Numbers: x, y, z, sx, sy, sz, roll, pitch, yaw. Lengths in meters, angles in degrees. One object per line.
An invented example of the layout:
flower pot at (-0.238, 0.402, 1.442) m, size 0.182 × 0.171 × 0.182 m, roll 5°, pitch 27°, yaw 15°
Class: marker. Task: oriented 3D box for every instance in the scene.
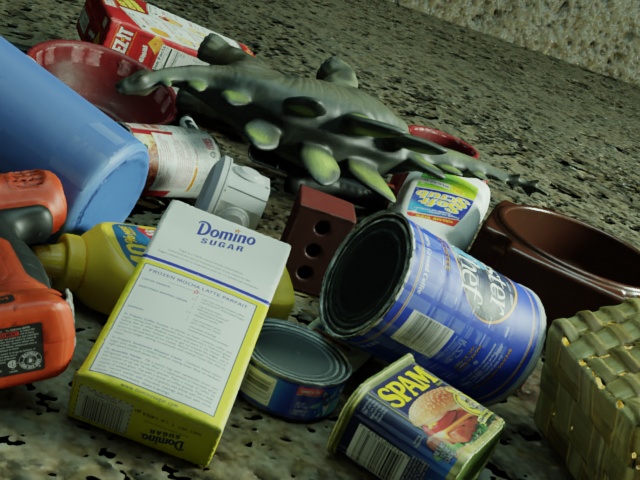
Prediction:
marker at (-0.144, -0.120, 1.193) m, size 0.020 × 0.020 × 0.121 m, roll 11°, pitch 22°, yaw -24°

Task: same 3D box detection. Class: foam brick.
foam brick at (-0.006, 0.001, 0.933) m, size 0.053 × 0.078 × 0.051 m, roll 19°, pitch 19°, yaw -7°

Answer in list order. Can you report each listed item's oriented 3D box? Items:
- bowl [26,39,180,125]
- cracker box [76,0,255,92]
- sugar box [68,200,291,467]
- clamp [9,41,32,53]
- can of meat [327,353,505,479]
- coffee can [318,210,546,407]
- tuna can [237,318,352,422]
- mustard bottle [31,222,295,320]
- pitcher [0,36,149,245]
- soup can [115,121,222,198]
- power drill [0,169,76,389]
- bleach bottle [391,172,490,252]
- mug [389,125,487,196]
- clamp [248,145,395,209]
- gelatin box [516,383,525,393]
bowl at (-0.227, -0.139, 1.084) m, size 0.162 × 0.055 × 0.162 m, roll 20°, pitch 30°, yaw -12°
cracker box at (-0.171, -0.216, 1.263) m, size 0.213 × 0.072 × 0.164 m, roll 18°, pitch 19°, yaw -26°
sugar box at (-0.085, 0.054, 0.691) m, size 0.093 × 0.048 × 0.176 m, roll 22°, pitch 38°, yaw -1°
clamp at (-0.263, -0.172, 1.186) m, size 0.209 × 0.036 × 0.165 m, roll 16°, pitch 20°, yaw -24°
can of meat at (0.067, 0.129, 0.708) m, size 0.084 × 0.057 × 0.101 m, roll 32°, pitch 23°, yaw 20°
coffee can at (0.084, 0.053, 0.801) m, size 0.140 × 0.103 × 0.103 m, roll 29°, pitch 14°, yaw -28°
tuna can at (-0.023, 0.090, 0.750) m, size 0.086 × 0.034 × 0.086 m, roll 18°, pitch 20°, yaw -7°
mustard bottle at (-0.119, 0.025, 0.789) m, size 0.191 × 0.058 × 0.096 m, roll 8°, pitch 29°, yaw -30°
pitcher at (-0.264, -0.084, 0.829) m, size 0.243 × 0.149 × 0.144 m, roll 34°, pitch 15°, yaw 10°
soup can at (-0.150, -0.073, 0.996) m, size 0.102 × 0.068 × 0.069 m, roll 0°, pitch 29°, yaw -45°
power drill at (-0.237, 0.019, 0.658) m, size 0.184 × 0.057 × 0.188 m, roll -11°, pitch 37°, yaw -20°
bleach bottle at (0.121, -0.011, 1.114) m, size 0.102 × 0.068 × 0.250 m, roll 22°, pitch 22°, yaw 3°
mug at (0.142, -0.077, 1.270) m, size 0.117 × 0.081 × 0.093 m, roll 27°, pitch 21°, yaw 16°
clamp at (0.011, -0.062, 1.168) m, size 0.171 × 0.039 × 0.120 m, roll 13°, pitch 22°, yaw -21°
gelatin box at (0.140, 0.091, 0.917) m, size 0.089 × 0.030 × 0.073 m, roll 25°, pitch 19°, yaw 11°
